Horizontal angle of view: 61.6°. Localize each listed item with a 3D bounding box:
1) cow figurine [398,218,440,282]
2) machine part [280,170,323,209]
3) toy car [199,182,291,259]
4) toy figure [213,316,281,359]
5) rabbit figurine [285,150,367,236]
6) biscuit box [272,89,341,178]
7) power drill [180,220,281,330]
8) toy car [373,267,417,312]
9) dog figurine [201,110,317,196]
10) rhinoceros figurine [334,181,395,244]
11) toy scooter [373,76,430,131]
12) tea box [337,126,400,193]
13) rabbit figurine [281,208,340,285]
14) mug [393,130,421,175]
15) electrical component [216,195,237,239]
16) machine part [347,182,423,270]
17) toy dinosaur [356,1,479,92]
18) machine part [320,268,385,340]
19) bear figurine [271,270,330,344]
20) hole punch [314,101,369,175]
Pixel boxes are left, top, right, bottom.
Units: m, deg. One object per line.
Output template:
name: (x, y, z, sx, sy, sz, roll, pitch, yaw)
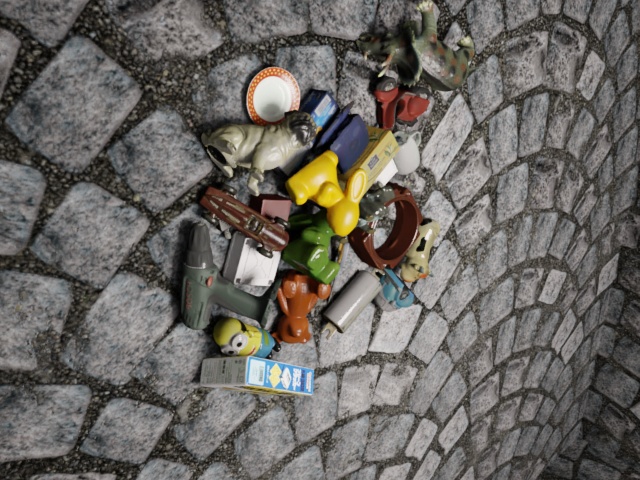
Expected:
cow figurine: (0.282, 0.030, 1.526, 0.085, 0.127, 0.195, 24, 88, -42)
machine part: (-0.031, -0.114, 1.250, 0.138, 0.039, 0.084, 23, 83, -43)
toy car: (-0.151, -0.040, 1.105, 0.202, 0.053, 0.089, 34, 86, -22)
toy figure: (-0.171, 0.232, 1.241, 0.180, 0.089, 0.082, 28, 90, -53)
rabbit figurine: (0.026, -0.094, 1.155, 0.162, 0.122, 0.173, -34, 90, -10)
biscuit box: (-0.042, -0.234, 1.171, 0.202, 0.063, 0.059, -55, 133, -10)
power drill: (-0.188, 0.091, 1.108, 0.207, 0.086, 0.231, 14, 107, -9)
toy car: (0.202, 0.153, 1.536, 0.103, 0.109, 0.161, -39, 145, 6)
dog figurine: (-0.118, -0.210, 1.075, 0.172, 0.121, 0.190, 41, 68, -10)
rhinoceros figurine: (0.097, -0.071, 1.312, 0.190, 0.112, 0.073, -27, 143, 4)
toy scooter: (0.195, -0.325, 1.336, 0.184, 0.075, 0.135, 1, 107, -39)
tea box: (0.100, -0.189, 1.292, 0.169, 0.098, 0.068, -53, 135, -13)
rabbit figurine: (-0.003, -0.004, 1.234, 0.170, 0.159, 0.121, -56, 134, -14)
mug: (0.217, -0.234, 1.363, 0.109, 0.081, 0.107, -44, 152, -5)
electrical component: (-0.192, -0.049, 1.142, 0.063, 0.021, 0.093, -27, 123, -32)
machine part: (0.175, -0.036, 1.431, 0.201, 0.087, 0.201, -48, 131, -15)
toy dinosaur: (0.282, -0.426, 1.296, 0.404, 0.131, 0.192, 14, 75, -36)
machine part: (0.086, 0.164, 1.443, 0.243, 0.079, 0.079, -48, 132, -16)
bear figurine: (-0.056, 0.174, 1.292, 0.120, 0.132, 0.195, 7, 100, -16)
hole punch: (0.053, -0.222, 1.205, 0.142, 0.092, 0.115, -50, 175, -10)
